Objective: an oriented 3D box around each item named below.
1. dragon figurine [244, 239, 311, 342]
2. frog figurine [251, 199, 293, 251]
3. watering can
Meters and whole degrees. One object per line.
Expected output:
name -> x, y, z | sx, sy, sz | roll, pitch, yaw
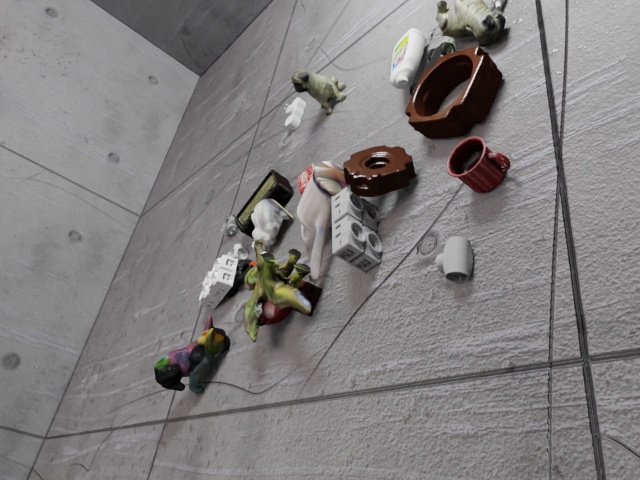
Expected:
dragon figurine -> -0.127, 0.151, 1.314 | 0.239, 0.122, 0.418 | -68, 24, 20
frog figurine -> -0.176, -0.048, 1.637 | 0.160, 0.120, 0.139 | -49, 48, -6
watering can -> 0.004, -0.069, 1.377 | 0.356, 0.104, 0.219 | -100, 29, -50
